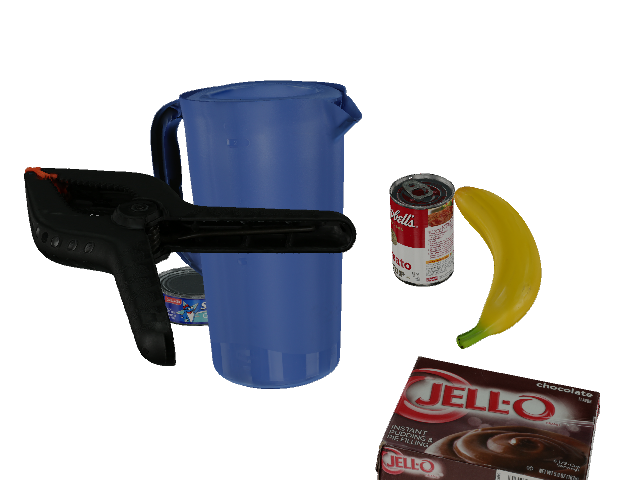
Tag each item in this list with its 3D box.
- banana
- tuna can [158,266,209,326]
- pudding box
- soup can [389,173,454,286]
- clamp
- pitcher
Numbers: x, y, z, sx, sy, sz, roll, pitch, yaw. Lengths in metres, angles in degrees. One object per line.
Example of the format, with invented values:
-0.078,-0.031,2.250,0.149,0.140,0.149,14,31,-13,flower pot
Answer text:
0.146,0.011,0.881,0.069,0.037,0.197,-1,37,8,banana
-0.125,0.056,1.078,0.086,0.034,0.086,2,18,-1,tuna can
0.097,0.113,0.609,0.113,0.039,0.090,12,30,14,pudding box
0.109,-0.011,1.133,0.068,0.102,0.068,-3,33,2,soup can
-0.095,-0.006,0.636,0.210,0.036,0.164,26,37,38,clamp
-0.051,-0.009,0.877,0.144,0.243,0.149,-7,15,-19,pitcher
